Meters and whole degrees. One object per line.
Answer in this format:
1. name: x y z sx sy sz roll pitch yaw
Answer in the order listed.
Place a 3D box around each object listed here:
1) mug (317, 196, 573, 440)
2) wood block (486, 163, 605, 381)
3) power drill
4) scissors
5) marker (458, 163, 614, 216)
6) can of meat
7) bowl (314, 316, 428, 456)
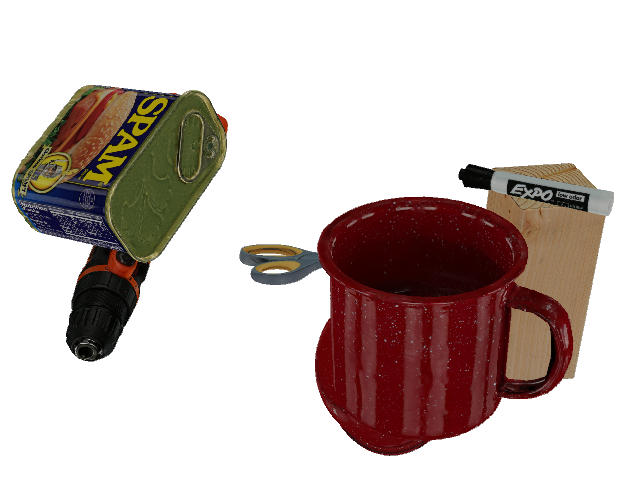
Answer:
1. mug: 0.057 0.039 0.486 0.117 0.081 0.093 12 32 22
2. wood block: 0.215 0.035 1.080 0.090 0.206 0.090 -4 30 -11
3. power drill: -0.145 -0.013 0.862 0.057 0.188 0.184 26 30 -16
4. scissors: 0.009 0.028 1.171 0.202 0.016 0.096 4 23 5
5. marker: 0.165 -0.040 0.826 0.121 0.020 0.020 14 6 25
6. can of meat: -0.118 -0.043 0.619 0.084 0.102 0.057 11 -35 32
7. bowl: 0.047 0.107 0.941 0.162 0.162 0.055 0 -10 44
